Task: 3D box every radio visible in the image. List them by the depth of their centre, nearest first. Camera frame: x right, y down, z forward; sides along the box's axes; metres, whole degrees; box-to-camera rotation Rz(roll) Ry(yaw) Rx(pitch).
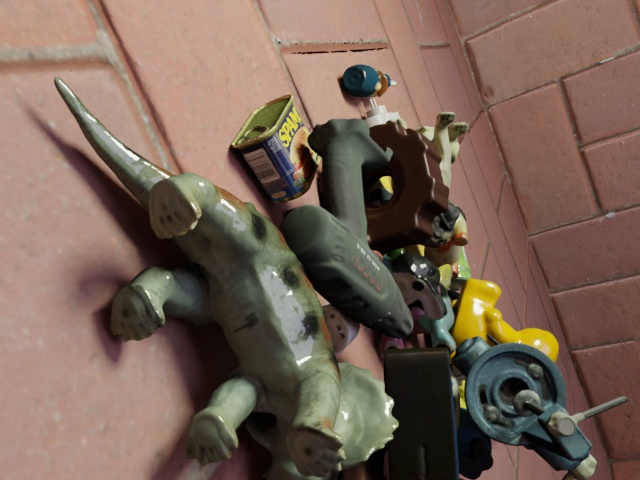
[{"bbox_3d":[0.116,0.234,0.599,0.131,0.073,0.229,33,56,-76],"label":"radio"}]

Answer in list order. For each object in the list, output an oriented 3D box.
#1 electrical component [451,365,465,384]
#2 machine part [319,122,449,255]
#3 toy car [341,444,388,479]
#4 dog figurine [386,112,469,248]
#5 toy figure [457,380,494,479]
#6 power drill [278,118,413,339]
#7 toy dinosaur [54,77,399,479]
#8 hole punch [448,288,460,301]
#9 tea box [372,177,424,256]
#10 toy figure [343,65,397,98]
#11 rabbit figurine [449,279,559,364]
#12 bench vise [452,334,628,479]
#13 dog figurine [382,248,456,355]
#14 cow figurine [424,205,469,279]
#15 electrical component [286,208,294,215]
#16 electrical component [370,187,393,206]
[{"bbox_3d":[0.252,0.234,0.893,0.058,0.115,0.134,132,-49,-76],"label":"electrical component"},{"bbox_3d":[0.079,-0.066,0.704,0.056,0.179,0.179,22,55,-55],"label":"machine part"},{"bbox_3d":[0.049,0.253,0.577,0.089,0.053,0.202,52,32,-41],"label":"toy car"},{"bbox_3d":[0.168,-0.083,0.829,0.172,0.121,0.190,-2,88,-61],"label":"dog figurine"},{"bbox_3d":[0.193,0.272,0.764,0.180,0.082,0.089,-105,-177,-78],"label":"toy figure"},{"bbox_3d":[0.040,-0.013,0.591,0.231,0.086,0.207,34,55,-49],"label":"power drill"},{"bbox_3d":[-0.055,0.056,0.440,0.404,0.131,0.192,67,14,0],"label":"toy dinosaur"},{"bbox_3d":[0.241,0.161,0.974,0.142,0.092,0.116,62,-9,-15],"label":"hole punch"},{"bbox_3d":[0.104,-0.053,0.851,0.169,0.068,0.098,54,31,-29],"label":"tea box"},{"bbox_3d":[0.088,-0.287,0.976,0.064,0.058,0.154,59,27,5],"label":"toy figure"},{"bbox_3d":[0.280,0.156,0.816,0.121,0.173,0.162,109,0,-46],"label":"rabbit figurine"},{"bbox_3d":[0.255,0.212,0.630,0.223,0.129,0.240,58,-2,7],"label":"bench vise"},{"bbox_3d":[0.143,0.071,0.807,0.219,0.109,0.191,-57,129,-63],"label":"dog figurine"},{"bbox_3d":[0.220,0.007,0.980,0.194,0.086,0.127,82,15,-52],"label":"cow figurine"},{"bbox_3d":[-0.002,-0.003,0.643,0.102,0.045,0.078,19,59,-58],"label":"electrical component"},{"bbox_3d":[0.088,-0.034,0.753,0.047,0.119,0.075,20,54,-57],"label":"electrical component"}]
